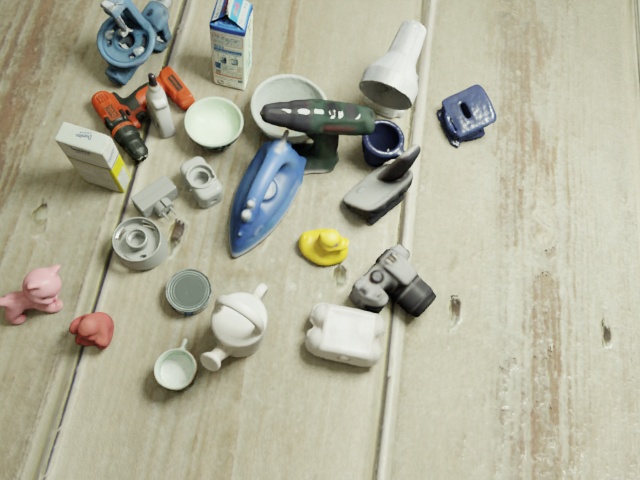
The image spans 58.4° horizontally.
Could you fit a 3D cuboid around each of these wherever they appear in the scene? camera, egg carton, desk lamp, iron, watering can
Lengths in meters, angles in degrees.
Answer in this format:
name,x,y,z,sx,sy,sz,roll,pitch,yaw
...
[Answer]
name,x,y,z,sx,sy,sz,roll,pitch,yaw
camera,0.153,0.095,1.129,0.136,0.101,0.143,43,70,8
egg carton,0.049,0.182,1.099,0.150,0.069,0.107,11,69,-4
desk lamp,0.159,-0.355,1.235,0.118,0.213,0.203,23,68,1
iron,-0.115,-0.095,1.139,0.118,0.141,0.258,23,68,1
watering can,-0.145,0.151,1.015,0.101,0.194,0.173,11,69,-4

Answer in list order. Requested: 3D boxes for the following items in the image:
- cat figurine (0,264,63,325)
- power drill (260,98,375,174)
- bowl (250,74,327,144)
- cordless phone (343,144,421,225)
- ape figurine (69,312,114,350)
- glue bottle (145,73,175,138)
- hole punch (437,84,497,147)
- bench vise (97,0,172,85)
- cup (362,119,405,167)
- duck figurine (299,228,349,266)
name,x,y,z,sx,sy,sz,roll,pitch,yaw
cat figurine,-0.515,0.094,1.024,0.128,0.117,0.067,-21,74,-15
power drill,-0.010,-0.213,1.161,0.230,0.208,0.075,-7,71,-10
bowl,-0.068,-0.272,1.247,0.167,0.074,0.167,3,70,-7
cordless phone,0.130,-0.123,1.161,0.094,0.185,0.148,43,70,9
ape figurine,-0.410,0.161,1.028,0.076,0.092,0.077,-41,80,-19
glue bottle,-0.328,-0.281,1.159,0.037,0.173,0.078,-27,75,-16
hole punch,0.332,-0.283,1.300,0.101,0.091,0.108,-17,73,-14
bench vise,-0.394,-0.457,1.190,0.121,0.219,0.207,14,69,-3
cup,0.139,-0.192,1.236,0.117,0.095,0.092,40,70,7
duck figurine,0.011,0.004,1.150,0.104,0.086,0.077,14,69,-3
